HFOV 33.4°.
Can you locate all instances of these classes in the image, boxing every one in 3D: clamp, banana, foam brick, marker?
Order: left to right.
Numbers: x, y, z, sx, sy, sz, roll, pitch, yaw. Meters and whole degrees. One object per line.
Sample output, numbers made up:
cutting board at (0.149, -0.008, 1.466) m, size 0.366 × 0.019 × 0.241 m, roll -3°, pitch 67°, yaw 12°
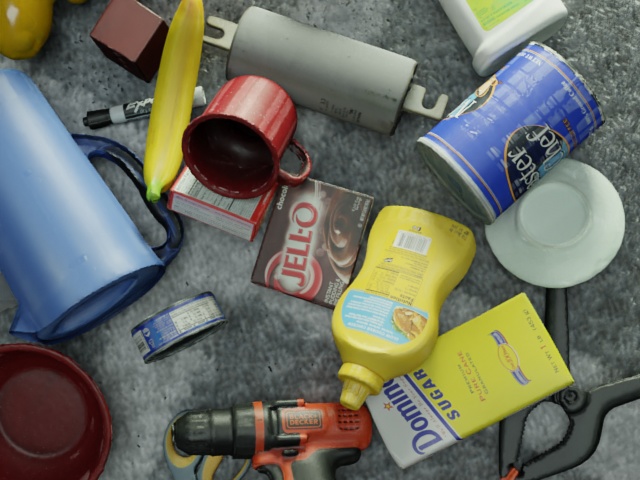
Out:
foam brick at (-0.177, -0.192, 1.019) m, size 0.053 × 0.078 × 0.051 m, roll 33°, pitch 85°, yaw 5°
marker at (-0.172, -0.128, 1.042) m, size 0.121 × 0.020 × 0.020 m, roll -12°, pitch 84°, yaw 2°
banana at (-0.135, -0.128, 0.997) m, size 0.037 × 0.070 × 0.198 m, roll 10°, pitch 85°, yaw -20°
clamp at (0.241, 0.145, 0.983) m, size 0.165 × 0.036 × 0.210 m, roll 29°, pitch 86°, yaw 12°

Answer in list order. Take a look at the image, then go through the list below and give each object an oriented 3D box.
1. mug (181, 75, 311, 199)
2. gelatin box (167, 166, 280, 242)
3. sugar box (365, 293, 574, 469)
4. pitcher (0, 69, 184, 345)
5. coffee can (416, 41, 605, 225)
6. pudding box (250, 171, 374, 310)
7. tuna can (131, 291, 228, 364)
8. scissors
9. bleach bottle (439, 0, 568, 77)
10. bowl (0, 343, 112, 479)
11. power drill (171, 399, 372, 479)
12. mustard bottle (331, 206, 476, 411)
mug at (-0.059, -0.092, 0.978) m, size 0.117 × 0.093 × 0.081 m, roll 30°, pitch 42°, yaw -5°
gelatin box at (-0.090, -0.045, 1.007) m, size 0.089 × 0.030 × 0.073 m, roll 21°, pitch 47°, yaw 4°
sugar box at (0.130, 0.129, 0.971) m, size 0.176 × 0.048 × 0.093 m, roll -29°, pitch 75°, yaw 7°
pitcher at (-0.250, -0.039, 0.991) m, size 0.145 × 0.149 × 0.243 m, roll -37°, pitch 80°, yaw 23°
coffee can at (0.174, -0.097, 0.979) m, size 0.140 × 0.103 × 0.103 m, roll -41°, pitch 84°, yaw -2°
pudding box at (-0.007, 0.001, 1.011) m, size 0.090 × 0.039 × 0.113 m, roll 17°, pitch 85°, yaw 5°
tuna can at (-0.130, 0.081, 0.987) m, size 0.086 × 0.086 × 0.034 m, roll -28°, pitch 82°, yaw 0°
scissors at (-0.138, 0.248, 1.006) m, size 0.096 × 0.016 × 0.202 m, roll 36°, pitch 87°, yaw 7°
bleach bottle at (0.128, -0.287, 1.021) m, size 0.102 × 0.068 × 0.251 m, roll -32°, pitch 81°, yaw 0°
bowl at (-0.267, 0.168, 0.991) m, size 0.162 × 0.055 × 0.162 m, roll 0°, pitch 98°, yaw 3°
power drill at (-0.037, 0.231, 0.942) m, size 0.184 × 0.057 × 0.187 m, roll -2°, pitch 60°, yaw -8°
mustard bottle at (0.064, 0.065, 0.963) m, size 0.096 × 0.058 × 0.191 m, roll 17°, pitch 67°, yaw 23°
